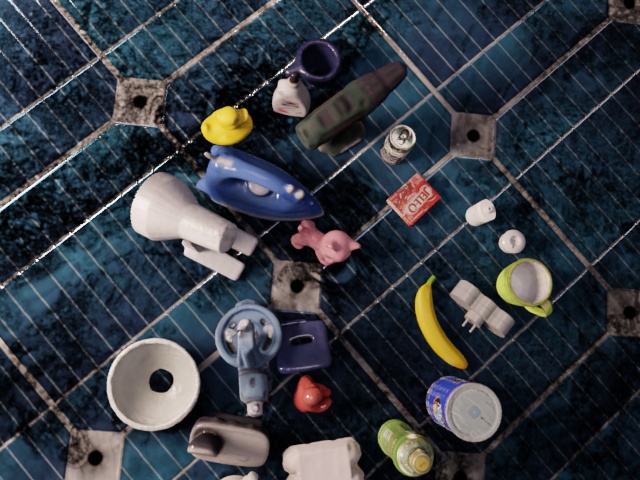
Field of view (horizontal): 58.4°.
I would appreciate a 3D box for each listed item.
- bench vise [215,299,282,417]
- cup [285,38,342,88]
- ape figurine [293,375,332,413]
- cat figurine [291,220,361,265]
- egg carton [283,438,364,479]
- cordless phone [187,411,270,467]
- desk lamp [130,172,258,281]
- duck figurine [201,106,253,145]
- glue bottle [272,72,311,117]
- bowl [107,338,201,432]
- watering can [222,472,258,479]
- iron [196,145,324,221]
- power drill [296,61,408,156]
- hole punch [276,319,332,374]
[{"bbox_3d":[-0.114,0.206,1.026,0.121,0.219,0.207,-23,85,-7],"label":"bench vise"},{"bbox_3d":[-0.017,-0.346,1.174,0.118,0.095,0.092,-23,85,-8],"label":"cup"},{"bbox_3d":[-0.015,0.296,1.087,0.076,0.092,0.078,-23,85,-8],"label":"ape figurine"},{"bbox_3d":[0.010,0.004,1.117,0.128,0.117,0.067,29,81,0],"label":"cat figurine"},{"bbox_3d":[0.007,0.434,1.082,0.150,0.069,0.107,-7,83,-6],"label":"egg carton"},{"bbox_3d":[-0.163,0.370,1.017,0.147,0.185,0.094,7,82,-4],"label":"cordless phone"},{"bbox_3d":[-0.223,-0.023,1.051,0.203,0.213,0.118,27,81,-1],"label":"desk lamp"},{"bbox_3d":[-0.188,-0.237,1.148,0.104,0.086,0.077,-15,84,-7],"label":"duck figurine"},{"bbox_3d":[-0.054,-0.290,1.123,0.078,0.173,0.037,6,82,-4],"label":"glue bottle"},{"bbox_3d":[-0.305,0.267,1.074,0.167,0.074,0.167,1,82,-5],"label":"bowl"},{"bbox_3d":[-0.156,0.494,0.996,0.101,0.194,0.173,7,82,-4],"label":"watering can"},{"bbox_3d":[-0.107,-0.109,1.109,0.258,0.141,0.119,20,81,-2],"label":"iron"},{"bbox_3d":[0.055,-0.242,1.108,0.230,0.208,0.075,-35,86,-9],"label":"power drill"},{"bbox_3d":[-0.037,0.203,1.099,0.108,0.091,0.101,-8,83,-6],"label":"hole punch"}]
